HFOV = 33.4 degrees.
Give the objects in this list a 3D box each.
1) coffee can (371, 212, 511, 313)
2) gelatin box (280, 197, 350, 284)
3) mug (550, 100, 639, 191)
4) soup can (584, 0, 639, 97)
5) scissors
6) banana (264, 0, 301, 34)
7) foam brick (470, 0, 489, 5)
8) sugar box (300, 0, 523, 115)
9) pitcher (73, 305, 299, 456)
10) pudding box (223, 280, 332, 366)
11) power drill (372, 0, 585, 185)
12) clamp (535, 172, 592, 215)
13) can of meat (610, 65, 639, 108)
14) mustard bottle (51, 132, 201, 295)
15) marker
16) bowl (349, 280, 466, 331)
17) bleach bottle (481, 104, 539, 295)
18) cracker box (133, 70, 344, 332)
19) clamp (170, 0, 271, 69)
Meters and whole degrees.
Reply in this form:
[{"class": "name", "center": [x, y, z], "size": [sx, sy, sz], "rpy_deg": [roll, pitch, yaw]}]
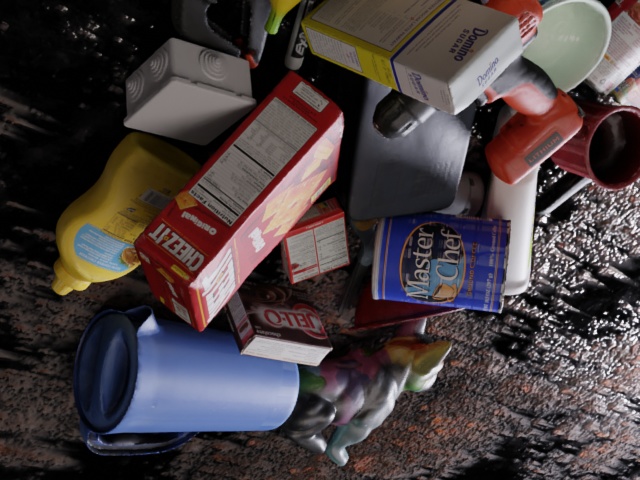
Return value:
[{"class": "coffee can", "center": [0.132, 0.021, 1.159], "size": [0.140, 0.102, 0.103], "rpy_deg": [6, 137, 8]}, {"class": "gelatin box", "center": [-0.008, 0.002, 1.189], "size": [0.073, 0.030, 0.089], "rpy_deg": [-20, 139, -11]}, {"class": "mug", "center": [0.293, -0.111, 1.165], "size": [0.117, 0.082, 0.093], "rpy_deg": [17, 98, -29]}, {"class": "soup can", "center": [0.313, -0.208, 1.116], "size": [0.102, 0.068, 0.068], "rpy_deg": [-45, 137, 19]}, {"class": "scissors", "center": [0.043, 0.010, 1.235], "size": [0.096, 0.016, 0.202], "rpy_deg": [15, 123, -36]}, {"class": "banana", "center": [0.029, -0.252, 0.924], "size": [0.197, 0.037, 0.069], "rpy_deg": [-31, 163, -9]}, {"class": "foam brick", "center": [0.162, -0.250, 1.003], "size": [0.051, 0.053, 0.078], "rpy_deg": [-31, 138, 3]}, {"class": "sugar box", "center": [0.077, -0.176, 0.925], "size": [0.093, 0.176, 0.048], "rpy_deg": [-44, 142, -18]}, {"class": "pitcher", "center": [-0.150, 0.166, 1.209], "size": [0.242, 0.145, 0.149], "rpy_deg": [12, 157, -40]}, {"class": "pudding box", "center": [-0.050, 0.094, 1.215], "size": [0.113, 0.090, 0.039], "rpy_deg": [12, 127, -36]}, {"class": "power drill", "center": [0.158, -0.129, 1.013], "size": [0.184, 0.057, 0.187], "rpy_deg": [-40, 139, 11]}, {"class": "clamp", "center": [0.321, -0.105, 1.251], "size": [0.171, 0.039, 0.120], "rpy_deg": [-23, 134, -15]}, {"class": "can of meat", "center": [0.363, -0.182, 1.181], "size": [0.084, 0.057, 0.102], "rpy_deg": [-40, 138, 17]}, {"class": "mustard bottle", "center": [-0.201, -0.014, 1.045], "size": [0.096, 0.058, 0.192], "rpy_deg": [25, 117, -42]}, {"class": "marker", "center": [-0.018, -0.190, 0.993], "size": [0.020, 0.020, 0.121], "rpy_deg": [-3, 134, -26]}, {"class": "bowl", "center": [0.108, 0.065, 1.264], "size": [0.162, 0.055, 0.162], "rpy_deg": [-11, 177, -1]}, {"class": "bleach bottle", "center": [0.215, -0.057, 1.195], "size": [0.068, 0.102, 0.251], "rpy_deg": [5, 136, 7]}, {"class": "cracker box", "center": [-0.068, -0.030, 0.987], "size": [0.213, 0.072, 0.164], "rpy_deg": [-50, 170, -16]}, {"class": "clamp", "center": [-0.102, -0.221, 0.901], "size": [0.164, 0.036, 0.210], "rpy_deg": [-22, 142, -6]}]
